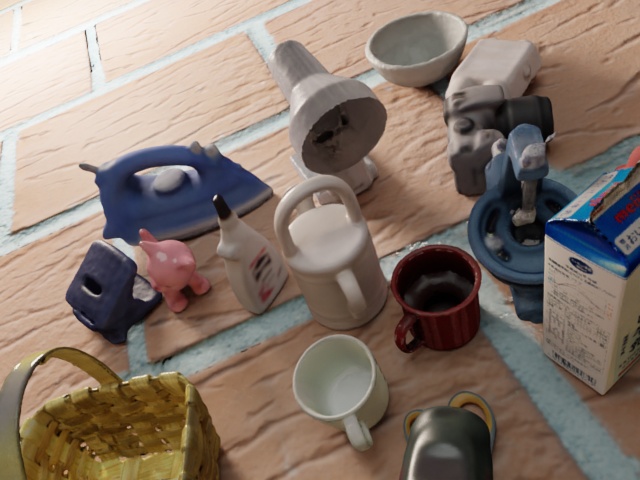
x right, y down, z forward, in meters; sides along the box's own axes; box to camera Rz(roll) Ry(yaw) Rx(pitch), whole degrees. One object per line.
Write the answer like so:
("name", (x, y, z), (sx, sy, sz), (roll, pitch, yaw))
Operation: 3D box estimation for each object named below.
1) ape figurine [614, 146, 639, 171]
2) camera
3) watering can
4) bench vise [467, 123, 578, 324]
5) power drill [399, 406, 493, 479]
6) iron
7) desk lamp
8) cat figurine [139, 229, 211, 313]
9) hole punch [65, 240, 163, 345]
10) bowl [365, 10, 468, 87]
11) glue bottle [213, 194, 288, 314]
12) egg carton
("ape figurine", (0.365, -0.068, 0.643), (0.076, 0.092, 0.077), (-29, 46, -7))
("camera", (0.236, -0.147, 0.757), (0.136, 0.101, 0.143), (-6, 48, 15))
("watering can", (0.004, 0.003, 0.639), (0.101, 0.194, 0.172), (-42, 49, -19))
("bench vise", (0.197, -0.047, 0.596), (0.121, 0.220, 0.207), (-23, 45, 0))
("power drill", (0.088, 0.243, 0.380), (0.075, 0.209, 0.229), (-3, 48, 18))
("iron", (-0.212, -0.087, 0.838), (0.258, 0.142, 0.118), (-14, 46, 8))
("desk lamp", (0.005, -0.147, 0.763), (0.118, 0.214, 0.202), (-29, 46, -7))
("cat figurine", (-0.199, 0.029, 0.744), (0.067, 0.118, 0.127), (-37, 47, -14))
("hole punch", (-0.282, 0.067, 0.759), (0.108, 0.091, 0.101), (25, 61, 36))
("bowl", (0.162, -0.303, 0.944), (0.167, 0.075, 0.167), (-10, 47, 11))
("glue bottle", (-0.091, 0.011, 0.682), (0.037, 0.173, 0.078), (11, 54, 28))
("egg carton", (0.261, -0.242, 0.856), (0.107, 0.070, 0.150), (18, 58, 32))
